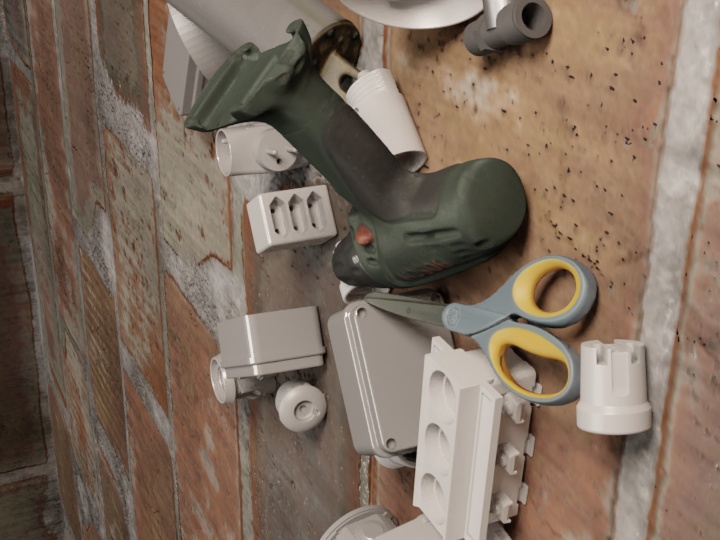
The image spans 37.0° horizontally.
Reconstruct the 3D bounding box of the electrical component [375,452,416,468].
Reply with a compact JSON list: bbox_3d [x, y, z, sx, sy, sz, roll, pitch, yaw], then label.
[{"bbox_3d":[0.035,0.137,0.848,0.065,0.044,0.044,137,120,-68],"label":"electrical component"}]

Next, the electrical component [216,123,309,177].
[{"bbox_3d":[-0.080,-0.108,0.958,0.079,0.077,0.043,-161,63,-63],"label":"electrical component"}]

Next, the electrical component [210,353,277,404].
[{"bbox_3d":[-0.130,0.116,1.186,0.078,0.057,0.058,140,117,-63],"label":"electrical component"}]

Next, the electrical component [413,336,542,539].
[{"bbox_3d":[0.077,0.113,0.714,0.079,0.063,0.121,-136,42,-53],"label":"electrical component"}]

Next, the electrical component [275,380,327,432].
[{"bbox_3d":[-0.063,0.128,1.058,0.062,0.048,0.048,-144,48,-67],"label":"electrical component"}]

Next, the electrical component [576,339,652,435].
[{"bbox_3d":[0.138,0.063,0.587,0.040,0.040,0.046,-172,79,-65],"label":"electrical component"}]

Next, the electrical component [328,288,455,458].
[{"bbox_3d":[0.029,0.075,0.788,0.057,0.078,0.113,153,106,-68],"label":"electrical component"}]

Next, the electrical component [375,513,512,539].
[{"bbox_3d":[0.066,0.210,0.738,0.099,0.100,0.048,52,156,46],"label":"electrical component"}]

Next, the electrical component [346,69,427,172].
[{"bbox_3d":[0.015,-0.110,0.786,0.043,0.043,0.081,125,130,-58],"label":"electrical component"}]

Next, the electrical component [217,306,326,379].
[{"bbox_3d":[-0.088,0.072,1.049,0.113,0.078,0.057,163,99,-66],"label":"electrical component"}]

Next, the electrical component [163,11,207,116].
[{"bbox_3d":[-0.167,-0.224,1.131,0.113,0.057,0.078,109,143,-48],"label":"electrical component"}]

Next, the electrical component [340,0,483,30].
[{"bbox_3d":[0.029,-0.193,0.661,0.099,0.099,0.064,138,126,-63],"label":"electrical component"}]

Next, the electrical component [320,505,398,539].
[{"bbox_3d":[0.006,0.243,0.908,0.051,0.080,0.080,44,138,44],"label":"electrical component"}]

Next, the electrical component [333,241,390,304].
[{"bbox_3d":[0.000,0.000,0.872,0.040,0.040,0.046,116,144,-53],"label":"electrical component"}]

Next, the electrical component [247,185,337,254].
[{"bbox_3d":[-0.068,-0.041,0.972,0.077,0.066,0.047,-25,76,65],"label":"electrical component"}]
